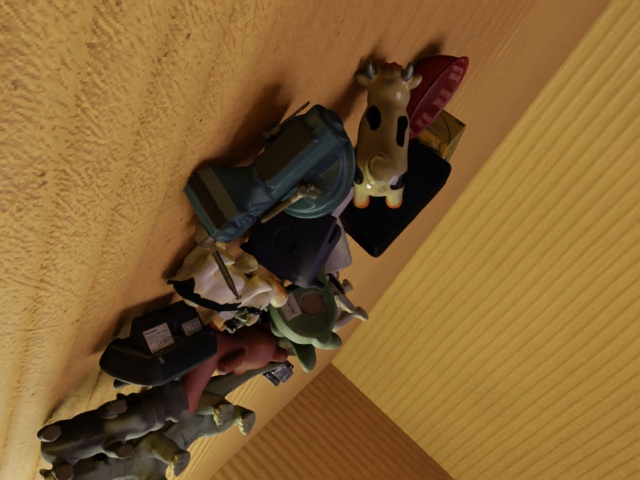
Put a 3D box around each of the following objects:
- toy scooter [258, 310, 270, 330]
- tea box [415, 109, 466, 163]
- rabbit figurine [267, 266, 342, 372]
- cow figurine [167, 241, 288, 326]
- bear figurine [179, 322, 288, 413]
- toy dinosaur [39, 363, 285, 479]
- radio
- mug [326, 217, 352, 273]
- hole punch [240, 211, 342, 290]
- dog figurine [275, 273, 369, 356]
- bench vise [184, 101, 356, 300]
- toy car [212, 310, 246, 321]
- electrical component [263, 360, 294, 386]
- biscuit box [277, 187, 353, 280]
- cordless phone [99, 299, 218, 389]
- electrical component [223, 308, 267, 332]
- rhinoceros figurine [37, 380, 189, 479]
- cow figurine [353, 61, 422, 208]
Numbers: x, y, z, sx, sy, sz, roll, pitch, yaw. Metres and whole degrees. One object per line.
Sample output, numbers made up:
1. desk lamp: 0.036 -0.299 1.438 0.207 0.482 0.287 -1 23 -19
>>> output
1. toy scooter: -0.086 0.151 1.139 0.135 0.075 0.184 0 145 -45
2. tea box: 0.228 -0.198 1.118 0.068 0.098 0.169 -47 165 -15
3. rabbit figurine: -0.030 0.126 0.892 0.121 0.159 0.170 -35 178 -22
4. cow figurine: -0.117 0.067 0.715 0.098 0.068 0.167 -45 134 5
5. bear figurine: -0.157 0.191 0.870 0.132 0.120 0.195 -58 147 8
6. toy dinosaur: -0.241 0.299 0.864 0.405 0.192 0.131 -34 133 -53
7. radio: 0.138 -0.091 1.060 0.229 0.131 0.073 -46 166 -13
8. mug: -0.002 -0.003 0.956 0.081 0.110 0.107 -34 119 -57
9. hole punch: -0.039 -0.003 0.767 0.116 0.142 0.092 -61 170 -11
10. dog figurine: -0.029 0.141 1.018 0.190 0.121 0.172 -34 131 9
11. bench vise: -0.036 -0.061 0.640 0.223 0.129 0.240 -51 162 20
12. toy car: -0.130 0.095 0.894 0.073 0.056 0.201 -48 166 -2
13. electrical component: -0.115 0.235 1.095 0.058 0.134 0.114 -47 142 -11
14. biscuit box: -0.021 -0.028 0.886 0.202 0.063 0.059 -53 166 19
15. cordless phone: -0.243 0.166 0.721 0.184 0.088 0.146 -34 174 26
16. electrical component: -0.142 0.146 1.020 0.102 0.045 0.078 -40 162 -33
17. rhinoceros figurine: -0.269 0.244 0.711 0.190 0.073 0.112 -19 175 -20
18. cow figurine: 0.085 -0.152 0.723 0.127 0.086 0.195 83 15 -70
